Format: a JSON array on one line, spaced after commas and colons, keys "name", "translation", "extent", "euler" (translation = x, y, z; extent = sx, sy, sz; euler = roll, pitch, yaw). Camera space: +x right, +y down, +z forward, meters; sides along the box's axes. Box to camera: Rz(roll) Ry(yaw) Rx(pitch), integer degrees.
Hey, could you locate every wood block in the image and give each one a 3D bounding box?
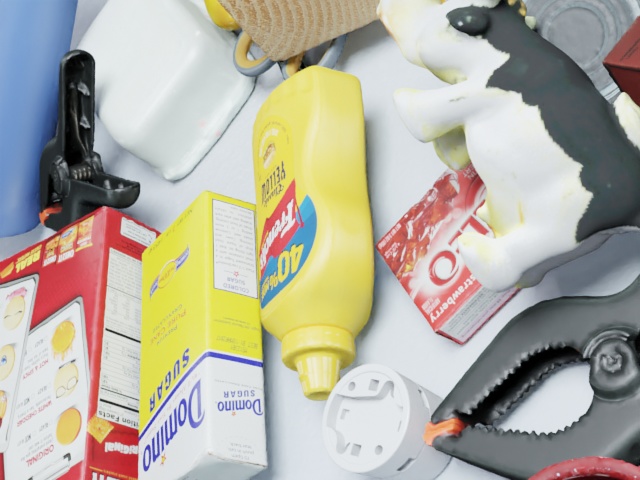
[{"name": "wood block", "translation": [-0.013, -0.231, 0.700], "extent": [0.091, 0.090, 0.206], "euler": [-19, 50, 26]}]

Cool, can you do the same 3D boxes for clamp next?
[{"name": "clamp", "translation": [-0.174, -0.044, 0.787], "extent": [0.120, 0.039, 0.172], "euler": [69, 152, 25]}, {"name": "clamp", "translation": [0.143, 0.065, 0.468], "extent": [0.210, 0.036, 0.164], "euler": [-32, 49, 23]}]

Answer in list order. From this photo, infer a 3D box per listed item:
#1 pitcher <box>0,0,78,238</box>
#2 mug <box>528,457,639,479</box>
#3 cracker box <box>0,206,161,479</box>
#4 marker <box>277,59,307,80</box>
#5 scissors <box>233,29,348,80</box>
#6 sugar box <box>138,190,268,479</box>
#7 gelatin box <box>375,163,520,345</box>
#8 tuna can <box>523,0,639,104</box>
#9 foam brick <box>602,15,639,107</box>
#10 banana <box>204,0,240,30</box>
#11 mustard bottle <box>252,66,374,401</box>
[{"name": "pitcher", "translation": [-0.258, -0.136, 0.840], "extent": [0.149, 0.144, 0.243], "euler": [44, 122, 46]}, {"name": "mug", "translation": [0.130, 0.141, 0.407], "extent": [0.117, 0.081, 0.093], "euler": [14, 79, 47]}, {"name": "cracker box", "translation": [-0.181, 0.105, 0.733], "extent": [0.164, 0.072, 0.213], "euler": [-23, 56, 35]}, {"name": "marker", "translation": [-0.018, -0.118, 0.731], "extent": [0.020, 0.020, 0.121], "euler": [-41, 46, 21]}, {"name": "scissors", "translation": [-0.006, -0.186, 0.739], "extent": [0.096, 0.016, 0.201], "euler": [-6, 59, 31]}, {"name": "sugar box", "translation": [-0.075, 0.068, 0.656], "extent": [0.093, 0.048, 0.176], "euler": [-41, 41, 44]}, {"name": "gelatin box", "translation": [0.080, -0.001, 0.567], "extent": [0.089, 0.030, 0.073], "euler": [-47, 45, 15]}, {"name": "tuna can", "translation": [0.133, -0.102, 0.540], "extent": [0.086, 0.033, 0.086], "euler": [3, 96, 29]}, {"name": "foam brick", "translation": [0.179, -0.089, 0.487], "extent": [0.078, 0.051, 0.053], "euler": [-50, 31, -7]}, {"name": "banana", "translation": [-0.073, -0.215, 0.803], "extent": [0.037, 0.070, 0.198], "euler": [-4, 55, -5]}, {"name": "mustard bottle", "translation": [-0.005, 0.001, 0.621], "extent": [0.096, 0.058, 0.191], "euler": [-44, 42, 50]}]
